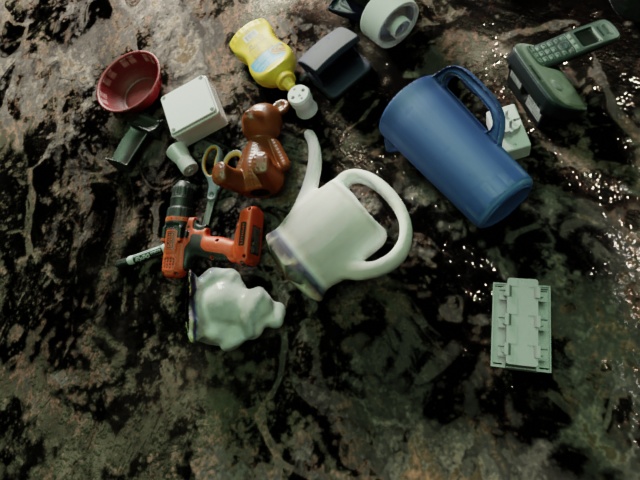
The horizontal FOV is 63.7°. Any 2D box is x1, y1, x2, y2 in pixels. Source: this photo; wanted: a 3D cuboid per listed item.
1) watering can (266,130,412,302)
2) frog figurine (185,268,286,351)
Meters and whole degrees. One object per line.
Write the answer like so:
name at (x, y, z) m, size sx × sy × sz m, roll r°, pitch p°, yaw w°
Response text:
watering can at (0.003, -0.044, 0.869) m, size 0.354 × 0.224 × 0.102 m, roll 49°, pitch -2°, yaw 40°
frog figurine at (-0.142, 0.113, 0.861) m, size 0.159 × 0.140 × 0.120 m, roll 2°, pitch -34°, yaw -20°
